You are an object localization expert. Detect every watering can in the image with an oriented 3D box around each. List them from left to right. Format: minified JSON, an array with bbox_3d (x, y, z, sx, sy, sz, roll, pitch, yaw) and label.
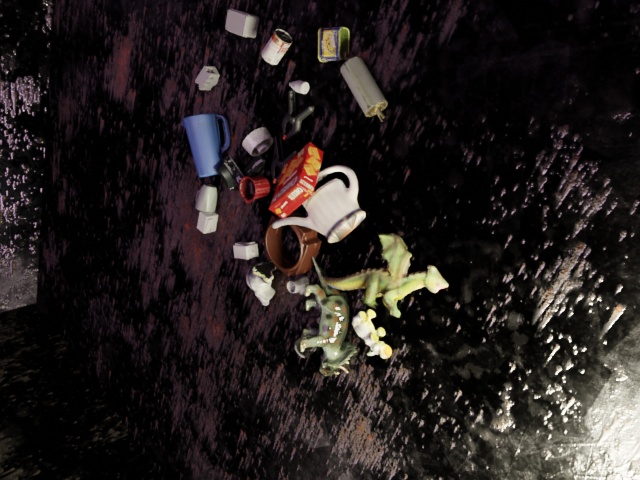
[{"bbox_3d":[0.005,-0.085,1.683,0.343,0.104,0.227,-42,68,21],"label":"watering can"}]

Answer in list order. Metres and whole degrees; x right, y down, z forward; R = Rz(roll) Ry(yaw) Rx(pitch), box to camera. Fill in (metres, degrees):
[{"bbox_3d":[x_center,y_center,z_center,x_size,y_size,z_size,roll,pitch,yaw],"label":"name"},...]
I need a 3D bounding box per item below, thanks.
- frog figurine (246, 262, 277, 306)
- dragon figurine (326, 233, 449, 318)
[{"bbox_3d":[-0.227,0.168,1.962,0.141,0.122,0.156,-106,26,-48],"label":"frog figurine"},{"bbox_3d":[0.198,0.095,1.595,0.413,0.122,0.242,21,95,35],"label":"dragon figurine"}]
